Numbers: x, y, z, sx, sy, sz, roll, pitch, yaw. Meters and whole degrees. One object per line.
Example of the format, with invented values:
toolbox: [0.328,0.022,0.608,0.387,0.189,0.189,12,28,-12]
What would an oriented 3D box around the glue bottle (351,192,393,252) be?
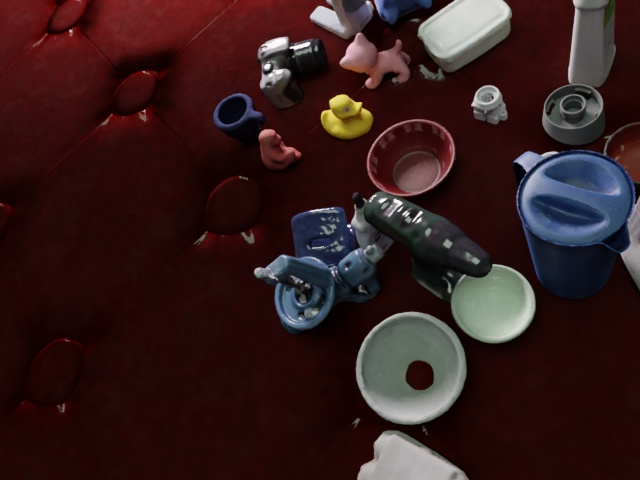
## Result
glue bottle: [0.083,-0.032,0.953,0.037,0.174,0.078,32,80,32]

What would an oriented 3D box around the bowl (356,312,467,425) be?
bowl: [0.143,0.200,0.873,0.167,0.075,0.167,-9,62,18]

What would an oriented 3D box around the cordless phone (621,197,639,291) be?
cordless phone: [0.469,-0.008,0.774,0.094,0.185,0.147,-21,59,12]

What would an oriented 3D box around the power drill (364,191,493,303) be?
power drill: [0.173,0.017,0.870,0.228,0.209,0.076,36,83,32]

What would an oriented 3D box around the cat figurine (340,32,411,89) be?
cat figurine: [0.108,-0.364,1.138,0.127,0.118,0.067,-10,62,18]

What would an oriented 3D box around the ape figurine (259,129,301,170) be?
ape figurine: [-0.091,-0.187,1.149,0.076,0.092,0.077,-27,58,9]

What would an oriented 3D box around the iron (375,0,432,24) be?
iron: [0.149,-0.590,1.217,0.118,0.142,0.258,-21,59,12]

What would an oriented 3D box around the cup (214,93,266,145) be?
cup: [-0.152,-0.243,1.201,0.117,0.095,0.092,13,71,27]

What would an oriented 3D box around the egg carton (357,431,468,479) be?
egg carton: [0.132,0.344,0.810,0.149,0.070,0.107,23,76,30]

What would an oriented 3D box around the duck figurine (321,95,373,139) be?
duck figurine: [0.046,-0.250,1.127,0.104,0.086,0.077,6,68,25]

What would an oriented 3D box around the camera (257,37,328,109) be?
camera: [-0.058,-0.376,1.223,0.136,0.101,0.143,-11,62,17]

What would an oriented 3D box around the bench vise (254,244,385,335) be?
bench vise: [-0.007,0.053,0.921,0.207,0.220,0.121,-46,57,-4]

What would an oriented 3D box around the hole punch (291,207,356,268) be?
hole punch: [0.009,0.004,1.015,0.108,0.091,0.101,-10,62,18]

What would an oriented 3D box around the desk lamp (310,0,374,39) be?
desk lamp: [0.037,-0.527,1.190,0.202,0.214,0.118,37,83,32]
